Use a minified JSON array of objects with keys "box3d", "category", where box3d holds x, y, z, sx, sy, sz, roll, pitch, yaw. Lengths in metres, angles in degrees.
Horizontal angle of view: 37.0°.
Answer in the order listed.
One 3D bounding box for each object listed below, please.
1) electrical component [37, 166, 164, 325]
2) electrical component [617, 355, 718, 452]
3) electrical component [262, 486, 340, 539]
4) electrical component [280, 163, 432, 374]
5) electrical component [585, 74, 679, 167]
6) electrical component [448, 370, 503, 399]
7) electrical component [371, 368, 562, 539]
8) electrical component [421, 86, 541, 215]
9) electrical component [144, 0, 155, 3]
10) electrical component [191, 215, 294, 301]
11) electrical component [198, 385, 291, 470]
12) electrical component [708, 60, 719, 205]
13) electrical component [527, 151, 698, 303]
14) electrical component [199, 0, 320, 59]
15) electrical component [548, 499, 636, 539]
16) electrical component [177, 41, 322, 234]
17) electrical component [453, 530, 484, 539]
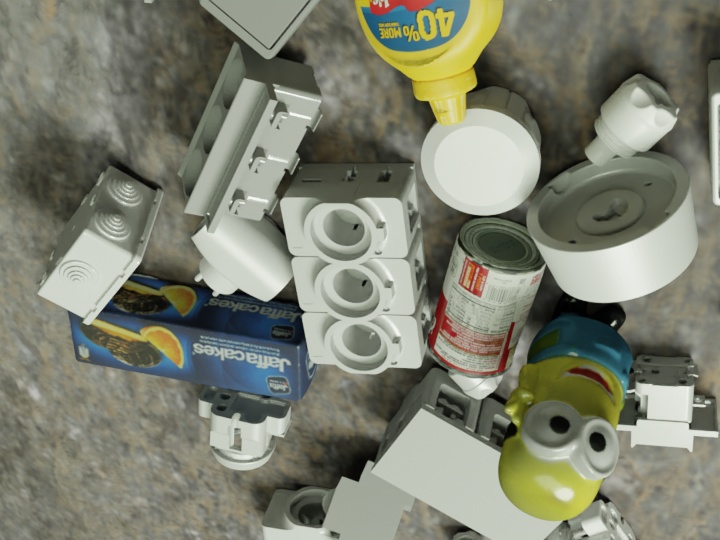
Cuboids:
[{"box3d":[-0.202,-0.021,0.835,0.048,0.099,0.100,31,127,-21],"category":"electrical component"},{"box3d":[0.232,0.100,0.824,0.081,0.042,0.063,2,122,14],"category":"electrical component"},{"box3d":[-0.040,0.238,0.991,0.089,0.050,0.055,6,124,13],"category":"electrical component"},{"box3d":[0.000,0.000,0.811,0.089,0.061,0.150,1,123,15],"category":"electrical component"},{"box3d":[0.175,-0.094,0.708,0.043,0.043,0.062,36,127,-9],"category":"electrical component"},{"box3d":[0.083,0.072,0.853,0.035,0.035,0.061,-36,105,32],"category":"electrical component"},{"box3d":[0.099,0.156,0.888,0.150,0.061,0.089,30,126,-5],"category":"electrical component"},{"box3d":[0.085,-0.082,0.737,0.080,0.051,0.080,8,125,11],"category":"electrical component"},{"box3d":[-0.126,-0.222,0.711,0.064,0.042,0.081,5,125,9],"category":"electrical component"},{"box3d":[-0.100,-0.007,0.846,0.077,0.044,0.079,42,124,-13],"category":"electrical component"},{"box3d":[-0.101,0.136,0.936,0.078,0.058,0.057,12,123,8],"category":"electrical component"},{"box3d":[0.252,-0.092,0.676,0.062,0.061,0.096,-1,122,17],"category":"electrical component"},{"box3d":[0.172,-0.024,0.720,0.108,0.108,0.060,-12,125,23],"category":"electrical component"},{"box3d":[-0.059,-0.186,0.703,0.062,0.061,0.096,39,125,-11],"category":"electrical component"},{"box3d":[0.199,0.238,0.918,0.057,0.058,0.078,-27,112,27],"category":"electrical component"},{"box3d":[-0.078,-0.094,0.765,0.063,0.078,0.121,10,131,-27],"category":"electrical component"},{"box3d":[0.102,0.268,0.981,0.035,0.035,0.061,-5,124,19],"category":"electrical component"}]
